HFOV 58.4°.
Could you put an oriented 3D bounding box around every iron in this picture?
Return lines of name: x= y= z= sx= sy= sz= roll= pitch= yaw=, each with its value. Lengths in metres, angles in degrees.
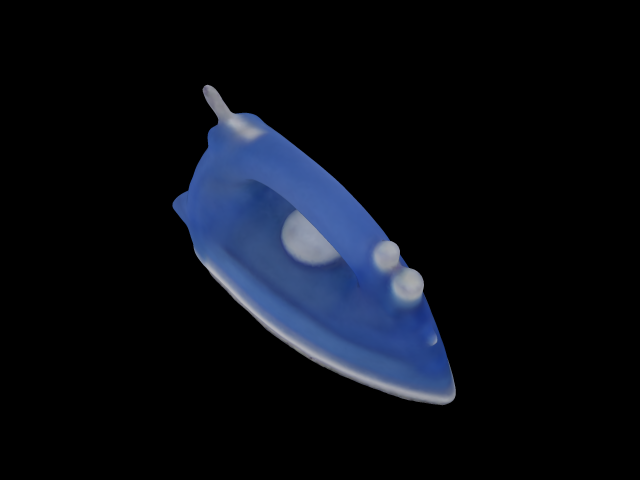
iron: x=0.004 y=0.001 z=0.400 sx=0.257 sy=0.141 sz=0.119 roll=40 pitch=66 yaw=22
